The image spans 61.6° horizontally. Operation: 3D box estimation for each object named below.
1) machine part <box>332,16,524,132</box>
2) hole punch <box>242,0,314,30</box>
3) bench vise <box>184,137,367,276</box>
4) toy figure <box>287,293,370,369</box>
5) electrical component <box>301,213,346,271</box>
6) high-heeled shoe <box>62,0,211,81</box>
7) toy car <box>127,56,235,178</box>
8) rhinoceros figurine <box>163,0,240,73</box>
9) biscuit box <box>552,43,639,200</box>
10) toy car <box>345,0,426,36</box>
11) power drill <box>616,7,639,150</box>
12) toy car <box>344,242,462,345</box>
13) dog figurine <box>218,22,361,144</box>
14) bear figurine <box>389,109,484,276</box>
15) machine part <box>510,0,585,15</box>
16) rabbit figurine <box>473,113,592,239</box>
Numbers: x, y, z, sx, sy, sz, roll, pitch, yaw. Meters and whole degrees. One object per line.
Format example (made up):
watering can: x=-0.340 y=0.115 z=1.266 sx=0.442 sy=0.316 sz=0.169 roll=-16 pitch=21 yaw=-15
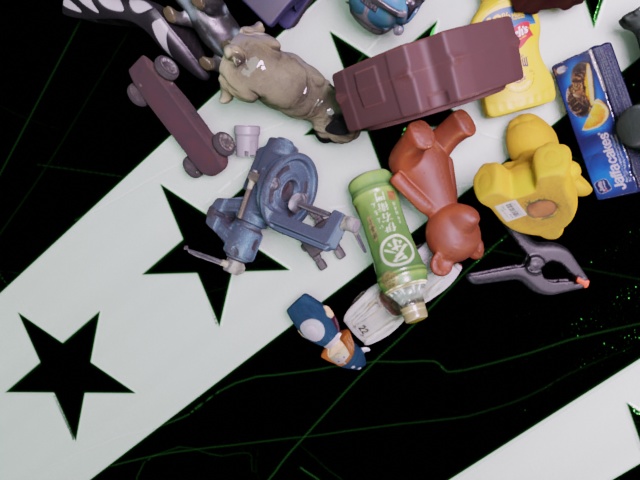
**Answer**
machine part: x=0.135 y=-0.206 z=0.690 sx=0.201 sy=0.201 sz=0.087 roll=-1 pitch=111 yaw=54
hole punch: x=-0.064 y=-0.370 z=0.751 sx=0.142 sy=0.092 sz=0.115 roll=45 pitch=121 yaw=3
bench vise: x=-0.054 y=-0.034 z=0.778 sx=0.241 sy=0.128 sz=0.223 roll=22 pitch=77 yaw=34
toy figure: x=0.013 y=0.153 z=0.855 sx=0.154 sy=0.058 sz=0.064 roll=46 pitch=141 yaw=-2
electrical component: x=-0.002 y=-0.003 z=0.849 sx=0.063 sy=0.021 sz=0.094 roll=-31 pitch=93 yaw=12
high-heeled shoe: x=-0.287 y=-0.312 z=0.820 sx=0.145 sy=0.086 sz=0.248 roll=-35 pitch=92 yaw=21
toy car: x=-0.211 y=-0.188 z=0.823 sx=0.089 sy=0.053 sz=0.202 roll=-29 pitch=102 yaw=36
rhinoceros figurine: x=-0.163 y=-0.340 z=0.779 sx=0.073 sy=0.112 sz=0.190 roll=-18 pitch=111 yaw=39
biscuit box: x=0.389 y=-0.159 z=0.735 sx=0.059 sy=0.063 sz=0.202 roll=-15 pitch=98 yaw=55
toy car: x=0.089 y=-0.341 z=0.737 sx=0.109 sy=0.162 sz=0.103 roll=36 pitch=145 yaw=-5
power drill: x=0.478 y=-0.209 z=0.702 sx=0.232 sy=0.086 sz=0.207 roll=-12 pitch=95 yaw=-19
toy car: x=0.125 y=0.079 z=0.824 sx=0.202 sy=0.056 sz=0.073 roll=-42 pitch=91 yaw=13
dog figurine: x=-0.031 y=-0.206 z=0.751 sx=0.191 sy=0.172 sz=0.121 roll=31 pitch=113 yaw=10
bear figurine: x=0.176 y=-0.061 z=0.748 sx=0.120 sy=0.132 sz=0.196 roll=-17 pitch=75 yaw=-28
machine part: x=0.293 y=-0.384 z=0.698 sx=0.179 sy=0.056 sz=0.179 roll=1 pitch=83 yaw=-7
rabbit figurine: x=0.301 y=-0.097 z=0.730 sx=0.162 sy=0.173 sz=0.122 roll=31 pitch=137 yaw=-28
